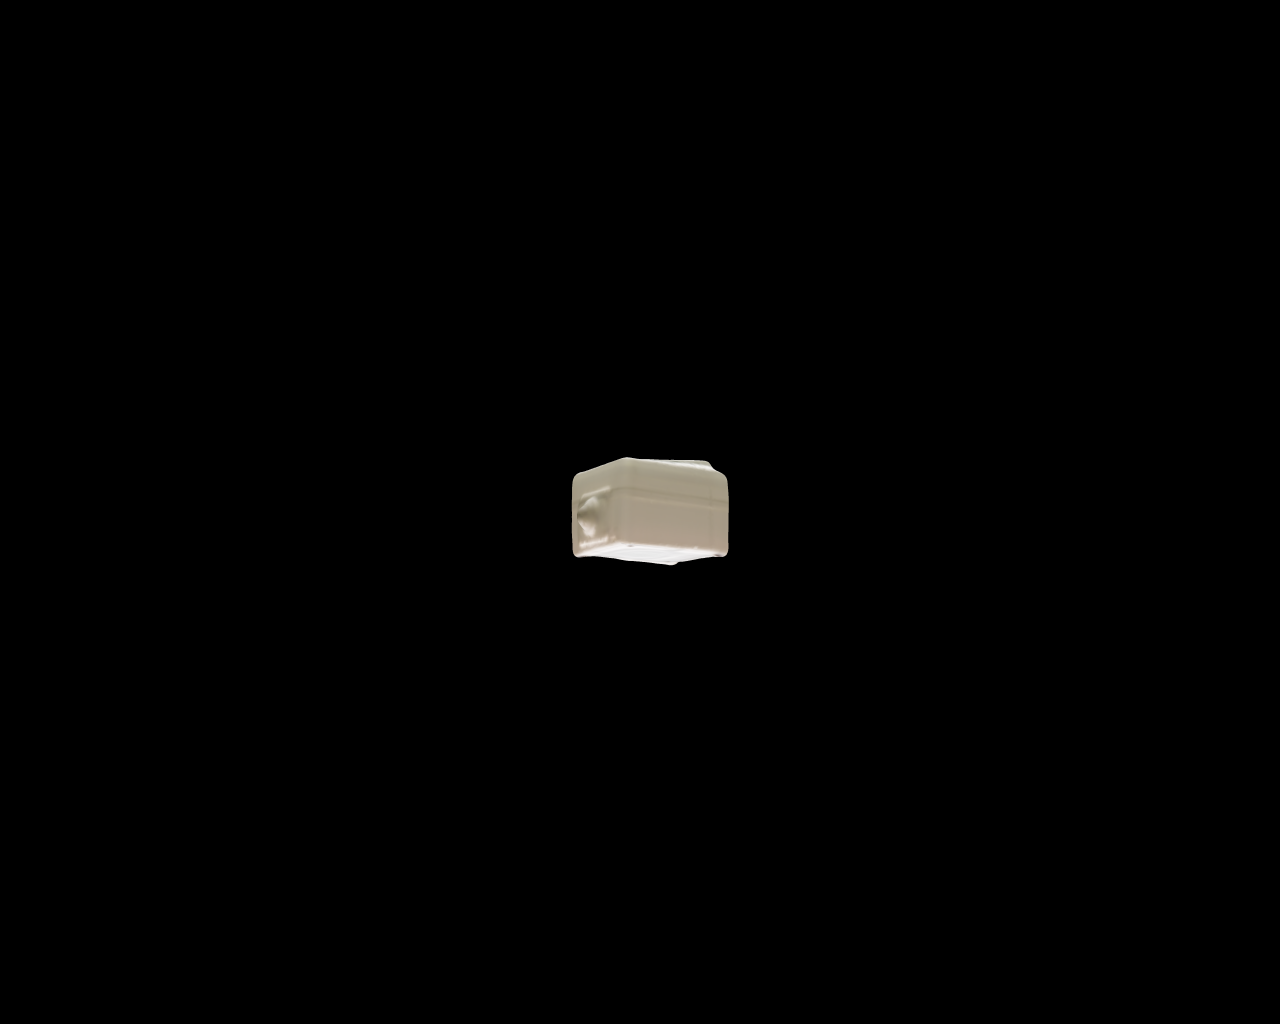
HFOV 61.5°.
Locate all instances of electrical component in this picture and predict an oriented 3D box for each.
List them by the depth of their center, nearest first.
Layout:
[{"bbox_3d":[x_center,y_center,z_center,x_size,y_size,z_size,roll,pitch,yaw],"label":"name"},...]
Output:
[{"bbox_3d":[0.001,-0.003,0.650,0.096,0.061,0.061,8,-14,-35],"label":"electrical component"}]
